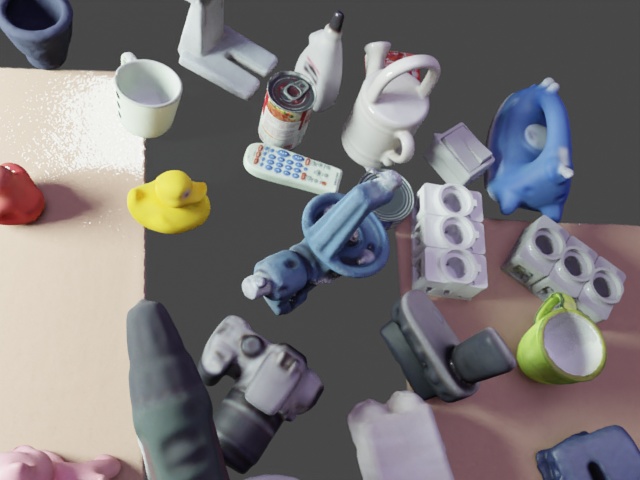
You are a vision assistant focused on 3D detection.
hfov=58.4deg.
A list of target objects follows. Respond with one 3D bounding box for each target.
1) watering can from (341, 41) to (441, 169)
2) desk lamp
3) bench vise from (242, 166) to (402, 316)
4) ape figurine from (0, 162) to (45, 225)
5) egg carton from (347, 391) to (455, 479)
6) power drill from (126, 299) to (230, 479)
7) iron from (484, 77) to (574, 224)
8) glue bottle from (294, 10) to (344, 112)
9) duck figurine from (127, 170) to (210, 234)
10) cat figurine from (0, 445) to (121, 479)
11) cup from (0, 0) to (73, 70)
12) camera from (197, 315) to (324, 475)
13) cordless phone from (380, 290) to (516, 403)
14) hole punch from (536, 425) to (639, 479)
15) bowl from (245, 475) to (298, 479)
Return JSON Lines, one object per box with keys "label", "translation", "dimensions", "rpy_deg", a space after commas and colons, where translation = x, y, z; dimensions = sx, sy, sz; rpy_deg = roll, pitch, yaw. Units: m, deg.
{"label": "watering can", "translation": [0.097, -0.197, 0.803], "dimensions": [0.101, 0.194, 0.172], "rpy_deg": [-32, 77, -24]}
{"label": "desk lamp", "translation": [-0.149, -0.336, 0.790], "dimensions": [0.203, 0.213, 0.118], "rpy_deg": [29, 63, 0]}
{"label": "bench vise", "translation": [0.015, 0.010, 0.674], "dimensions": [0.121, 0.219, 0.208], "rpy_deg": [39, 63, 5]}
{"label": "ape figurine", "translation": [-0.371, -0.060, 0.676], "dimensions": [0.076, 0.092, 0.078], "rpy_deg": [30, 63, 0]}
{"label": "egg carton", "translation": [0.095, 0.257, 0.669], "dimensions": [0.107, 0.069, 0.150], "rpy_deg": [-10, 69, -18]}
{"label": "power drill", "translation": [-0.141, 0.191, 0.559], "dimensions": [0.076, 0.208, 0.229], "rpy_deg": [-16, 71, -20]}
{"label": "iron", "translation": [0.334, -0.161, 0.878], "dimensions": [0.119, 0.141, 0.258], "rpy_deg": [10, 64, -10]}
{"label": "glue bottle", "translation": [0.006, -0.262, 0.820], "dimensions": [0.037, 0.173, 0.078], "rpy_deg": [-33, 78, -25]}
{"label": "duck figurine", "translation": [-0.190, -0.057, 0.726], "dimensions": [0.105, 0.086, 0.077], "rpy_deg": [2, 66, -13]}
{"label": "cat figurine", "translation": [-0.267, 0.236, 0.556], "dimensions": [0.128, 0.117, 0.067], "rpy_deg": [7, 65, -12]}
{"label": "cup", "translation": [-0.388, -0.281, 0.769], "dimensions": [0.118, 0.095, 0.092], "rpy_deg": [20, 63, -5]}
{"label": "camera", "translation": [-0.084, 0.176, 0.641], "dimensions": [0.143, 0.100, 0.137], "rpy_deg": [34, 63, 2]}
{"label": "cordless phone", "translation": [0.159, 0.113, 0.685], "dimensions": [0.094, 0.185, 0.147], "rpy_deg": [-29, 76, -24]}
{"label": "hole punch", "translation": [0.339, 0.295, 0.704], "dimensions": [0.101, 0.091, 0.108], "rpy_deg": [-15, 71, -20]}
{"label": "bowl", "translation": [-0.057, 0.333, 0.592], "dimensions": [0.168, 0.074, 0.167], "rpy_deg": [6, 65, -12]}
